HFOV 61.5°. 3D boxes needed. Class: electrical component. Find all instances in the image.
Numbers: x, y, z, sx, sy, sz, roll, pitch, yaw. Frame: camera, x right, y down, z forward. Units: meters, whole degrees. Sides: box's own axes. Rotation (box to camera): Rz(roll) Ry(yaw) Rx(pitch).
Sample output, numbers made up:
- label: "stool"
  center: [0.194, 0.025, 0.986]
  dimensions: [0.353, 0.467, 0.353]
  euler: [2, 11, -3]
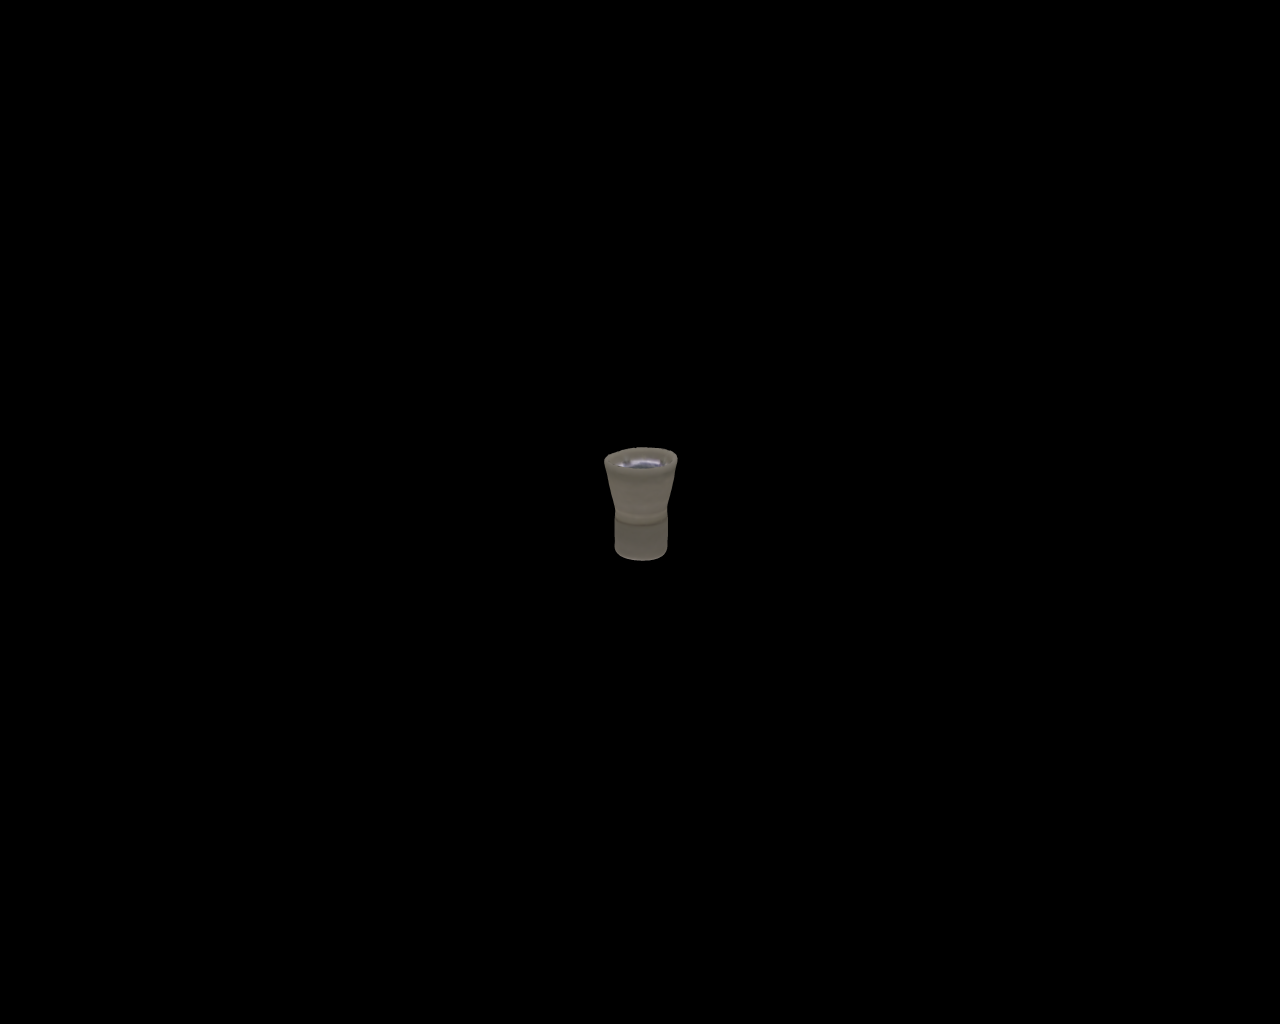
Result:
- label: "electrical component"
  center: [0.001, -0.003, 0.650]
  dimensions: [0.044, 0.065, 0.044]
  euler: [0, 21, 0]
